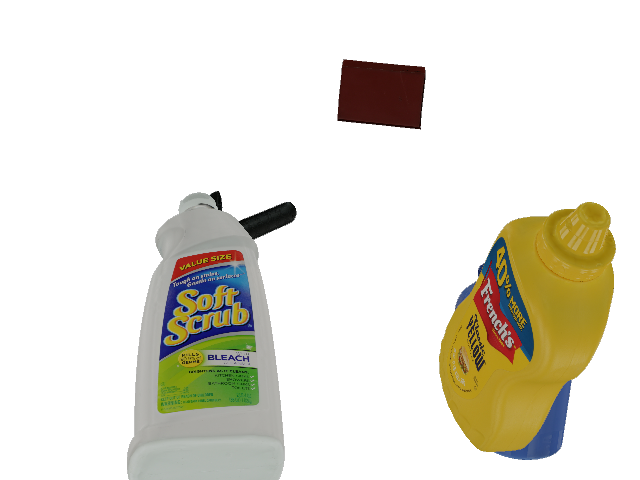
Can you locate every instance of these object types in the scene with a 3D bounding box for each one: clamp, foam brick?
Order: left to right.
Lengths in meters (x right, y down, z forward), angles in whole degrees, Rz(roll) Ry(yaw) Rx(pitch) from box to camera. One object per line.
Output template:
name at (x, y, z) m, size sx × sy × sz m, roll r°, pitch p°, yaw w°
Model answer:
clamp at (-0.105, -0.004, 1.217) m, size 0.120 × 0.039 × 0.171 m, roll -1°, pitch 35°, yaw 25°
foam brick at (0.056, -0.134, 0.975) m, size 0.078 × 0.051 × 0.053 m, roll 6°, pitch 16°, yaw 3°

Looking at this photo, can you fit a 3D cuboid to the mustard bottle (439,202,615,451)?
mustard bottle at (0.124, 0.042, 0.625) m, size 0.058 × 0.096 × 0.192 m, roll 0°, pitch -36°, yaw -13°

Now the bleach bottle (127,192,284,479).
bleach bottle at (-0.087, 0.059, 0.754) m, size 0.102 × 0.068 × 0.251 m, roll -2°, pitch 44°, yaw -10°

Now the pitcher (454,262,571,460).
pitcher at (0.251, 0.150, 1.352) m, size 0.149 × 0.243 × 0.144 m, roll 6°, pitch 16°, yaw 18°
